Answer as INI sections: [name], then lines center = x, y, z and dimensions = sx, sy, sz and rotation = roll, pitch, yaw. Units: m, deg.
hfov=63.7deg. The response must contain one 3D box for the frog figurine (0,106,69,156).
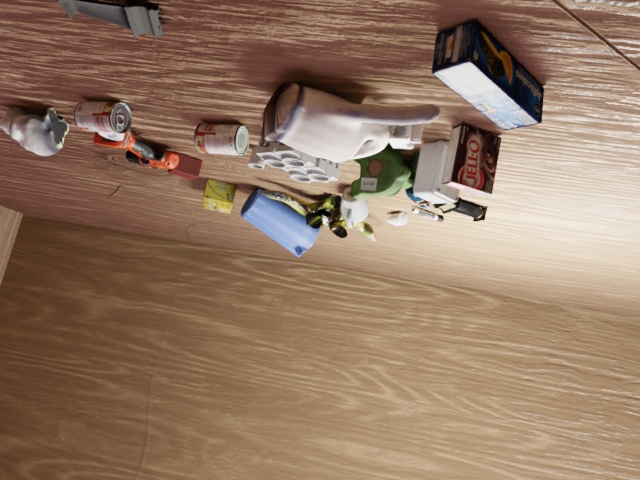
[frog figurine]
center = -0.722, -0.268, 1.270
dimensions = 0.159, 0.122, 0.138
rotation = -1, -172, 0

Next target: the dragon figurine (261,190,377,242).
[dragon figurine]
center = 0.005, -0.083, 1.641
dimensions = 0.409, 0.123, 0.242
rotation = 21, 176, -8

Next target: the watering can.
[watering can]
center = 0.028, -0.204, 0.880
dimensions = 0.223, 0.105, 0.346
rotation = 16, 169, -23
